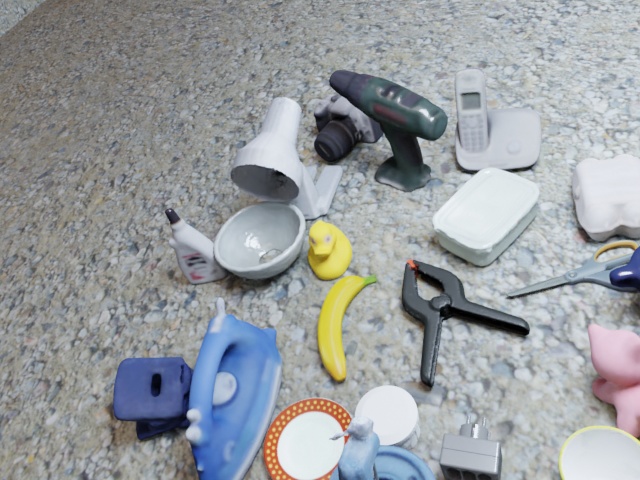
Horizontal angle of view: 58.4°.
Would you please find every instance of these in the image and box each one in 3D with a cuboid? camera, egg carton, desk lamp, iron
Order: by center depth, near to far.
[{"bbox_3d":[-0.137,0.212,0.782,0.118,0.142,0.258,-6,46,16],"label":"iron"},{"bbox_3d":[0.444,-0.067,0.873,0.107,0.070,0.150,-6,46,17],"label":"egg carton"},{"bbox_3d":[-0.058,-0.132,1.029,0.117,0.214,0.203,2,49,23],"label":"desk lamp"},{"bbox_3d":[0.036,-0.235,1.173,0.142,0.101,0.137,22,59,36],"label":"camera"}]

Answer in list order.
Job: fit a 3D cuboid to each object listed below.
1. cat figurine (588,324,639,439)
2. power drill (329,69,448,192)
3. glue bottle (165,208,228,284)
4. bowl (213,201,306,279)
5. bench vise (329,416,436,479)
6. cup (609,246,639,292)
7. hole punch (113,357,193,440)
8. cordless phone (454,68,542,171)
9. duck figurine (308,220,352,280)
[{"bbox_3d":[0.352,0.160,0.656,0.067,0.118,0.127,-12,45,10],"label":"cat figurine"},{"bbox_3d":[0.125,-0.194,1.020,0.228,0.209,0.076,24,60,37],"label":"power drill"},{"bbox_3d":[-0.224,0.008,0.989,0.078,0.173,0.037,-15,44,8],"label":"glue bottle"},{"bbox_3d":[-0.096,0.011,1.007,0.167,0.075,0.167,-11,45,12],"label":"bowl"},{"bbox_3d":[0.060,0.286,0.576,0.121,0.220,0.207,-11,45,12],"label":"bench vise"},{"bbox_3d":[0.433,0.060,0.736,0.117,0.095,0.091,-11,45,12],"label":"cup"},{"bbox_3d":[-0.242,0.223,0.849,0.101,0.091,0.108,-18,44,4],"label":"hole punch"},{"bbox_3d":[0.302,-0.211,0.984,0.147,0.185,0.094,-2,48,20],"label":"cordless phone"},{"bbox_3d":[0.009,0.003,0.965,0.077,0.086,0.104,-10,45,13],"label":"duck figurine"}]
